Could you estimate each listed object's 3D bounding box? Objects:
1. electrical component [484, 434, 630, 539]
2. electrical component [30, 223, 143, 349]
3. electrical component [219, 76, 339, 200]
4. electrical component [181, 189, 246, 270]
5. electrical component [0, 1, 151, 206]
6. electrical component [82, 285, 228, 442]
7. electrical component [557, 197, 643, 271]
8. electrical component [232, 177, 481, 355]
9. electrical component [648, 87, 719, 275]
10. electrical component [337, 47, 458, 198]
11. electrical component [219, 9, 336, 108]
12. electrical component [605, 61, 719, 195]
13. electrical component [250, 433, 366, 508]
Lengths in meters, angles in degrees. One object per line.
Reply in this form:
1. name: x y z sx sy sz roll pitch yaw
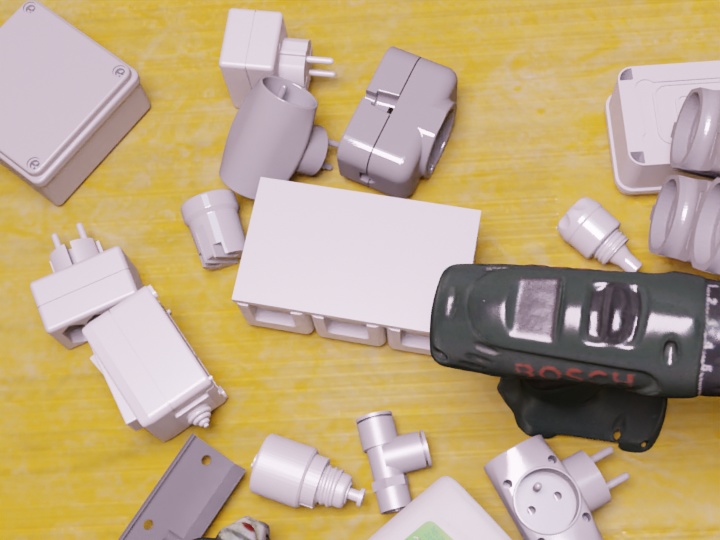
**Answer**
1. electrical component: 0.132 0.139 0.680 0.079 0.044 0.077 -27 72 -7
2. electrical component: -0.191 0.003 0.745 0.066 0.047 0.076 -24 71 -5
3. electrical component: -0.049 -0.089 0.761 0.079 0.077 0.043 11 31 -31
4. electrical component: -0.100 -0.028 0.755 0.040 0.040 0.046 -19 76 -3
5. electrical component: -0.230 -0.122 0.786 0.109 0.056 0.108 36 77 14
6. electrical component: -0.134 0.070 0.711 0.061 0.061 0.096 -34 73 -8
7. electrical component: 0.167 -0.020 0.739 0.035 0.035 0.061 -44 77 -11
8. electrical component: 0.000 0.000 0.727 0.150 0.061 0.089 9 72 6
9. electrical component: 0.223 -0.049 0.617 0.060 0.186 0.105 13 96 0
10. electrical component: 0.031 -0.103 0.765 0.059 0.053 0.095 23 74 11
11. electrical component: -0.056 -0.149 0.780 0.077 0.065 0.047 6 71 5
12. electrical component: 0.233 -0.098 0.749 0.113 0.057 0.078 -4 71 2
13. electrical component: -0.035 0.134 0.694 0.078 0.040 0.040 17 73 9
